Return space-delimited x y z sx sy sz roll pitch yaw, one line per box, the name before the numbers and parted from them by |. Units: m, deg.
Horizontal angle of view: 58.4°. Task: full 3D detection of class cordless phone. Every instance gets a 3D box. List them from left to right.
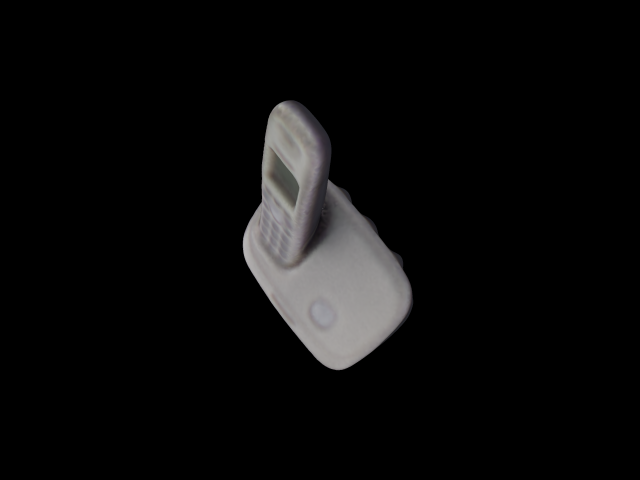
cordless phone | 0.004 0.001 0.400 0.094 0.185 0.147 -36 71 -14
